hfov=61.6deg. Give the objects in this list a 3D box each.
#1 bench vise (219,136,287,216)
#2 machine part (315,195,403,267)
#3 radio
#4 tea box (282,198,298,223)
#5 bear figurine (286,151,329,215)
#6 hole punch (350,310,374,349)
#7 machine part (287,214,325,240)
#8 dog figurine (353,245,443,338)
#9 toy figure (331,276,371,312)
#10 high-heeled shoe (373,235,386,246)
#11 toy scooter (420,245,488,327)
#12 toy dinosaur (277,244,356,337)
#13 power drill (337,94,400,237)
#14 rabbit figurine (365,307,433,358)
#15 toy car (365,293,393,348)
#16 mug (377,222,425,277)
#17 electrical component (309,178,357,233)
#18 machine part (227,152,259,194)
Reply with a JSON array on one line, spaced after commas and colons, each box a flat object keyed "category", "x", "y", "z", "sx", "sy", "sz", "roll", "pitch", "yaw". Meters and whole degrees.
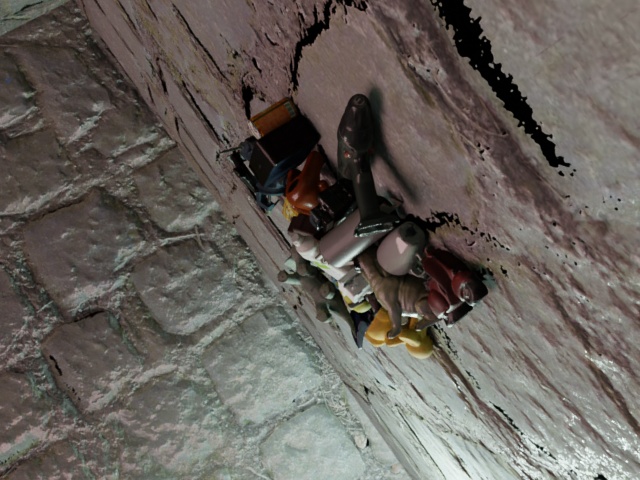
[{"category": "bench vise", "x": -0.163, "y": -0.178, "z": 1.555, "sx": 0.224, "sy": 0.129, "sz": 0.240, "roll": 28, "pitch": 137, "yaw": 22}, {"category": "machine part", "x": 0.077, "y": -0.015, "z": 1.094, "sx": 0.243, "sy": 0.079, "sz": 0.079, "roll": -39, "pitch": 85, "yaw": 37}, {"category": "radio", "x": -0.089, "y": -0.204, "z": 1.262, "sx": 0.073, "sy": 0.131, "sz": 0.229, "roll": 56, "pitch": 167, "yaw": -2}, {"category": "tea box", "x": -0.053, "y": -0.083, "z": 1.558, "sx": 0.098, "sy": 0.068, "sz": 0.169, "roll": 53, "pitch": 165, "yaw": 4}, {"category": "bear figurine", "x": 0.020, "y": -0.093, "z": 1.259, "sx": 0.195, "sy": 0.132, "sz": 0.120, "roll": 29, "pitch": 138, "yaw": -23}, {"category": "hole punch", "x": 0.132, "y": 0.263, "z": 1.679, "sx": 0.142, "sy": 0.092, "sz": 0.115, "roll": -109, "pitch": -7, "yaw": -65}, {"category": "machine part", "x": -0.003, "y": -0.004, "z": 1.451, "sx": 0.179, "sy": 0.056, "sz": 0.179, "roll": 22, "pitch": 163, "yaw": 7}, {"category": "dog figurine", "x": 0.175, "y": 0.085, "z": 1.115, "sx": 0.190, "sy": 0.172, "sz": 0.121, "roll": 67, "pitch": -166, "yaw": -3}, {"category": "toy figure", "x": 0.090, "y": 0.133, "z": 1.574, "sx": 0.180, "sy": 0.082, "sz": 0.089, "roll": 62, "pitch": 167, "yaw": -19}, {"category": "high-heeled shoe", "x": 0.170, "y": 0.057, "z": 1.214, "sx": 0.248, "sy": 0.086, "sz": 0.145, "roll": 39, "pitch": 137, "yaw": -9}, {"category": "toy scooter", "x": 0.232, "y": 0.079, "z": 0.990, "sx": 0.135, "sy": 0.075, "sz": 0.183, "roll": 49, "pitch": 162, "yaw": 19}, {"category": "toy dinosaur", "x": 0.001, "y": 0.155, "z": 1.747, "sx": 0.405, "sy": 0.131, "sz": 0.192, "roll": 51, "pitch": -159, "yaw": 14}, {"category": "power drill", "x": 0.074, "y": -0.115, "z": 0.936, "sx": 0.232, "sy": 0.086, "sz": 0.207, "roll": 102, "pitch": 151, "yaw": -78}, {"category": "rabbit figurine", "x": 0.220, "y": 0.231, "z": 1.371, "sx": 0.173, "sy": 0.122, "sz": 0.162, "roll": 38, "pitch": 154, "yaw": 8}, {"category": "toy car", "x": 0.183, "y": 0.227, "z": 1.542, "sx": 0.201, "sy": 0.053, "sz": 0.089, "roll": 64, "pitch": 179, "yaw": -37}, {"category": "mug", "x": 0.170, "y": 0.021, "z": 1.050, "sx": 0.110, "sy": 0.081, "sz": 0.107, "roll": 51, "pitch": 157, "yaw": 19}, {"category": "electrical component", "x": 0.040, "y": -0.075, "z": 1.137, "sx": 0.058, "sy": 0.134, "sz": 0.114, "roll": 50, "pitch": 164, "yaw": 17}, {"category": "machine part", "x": -0.196, "y": -0.177, "z": 1.361, "sx": 0.084, "sy": 0.039, "sz": 0.139, "roll": 43, "pitch": -169, "yaw": -43}]
